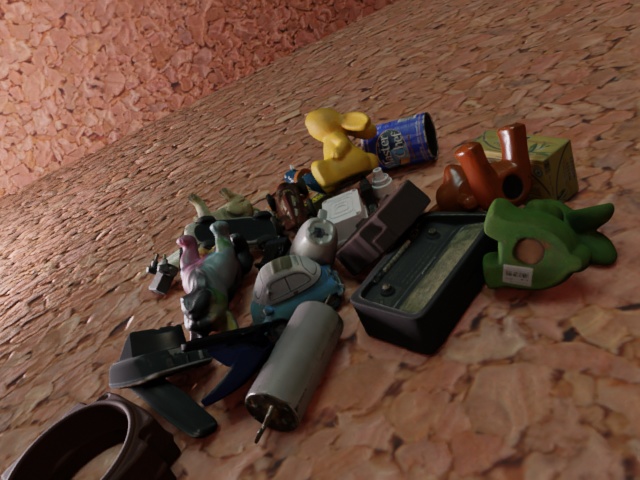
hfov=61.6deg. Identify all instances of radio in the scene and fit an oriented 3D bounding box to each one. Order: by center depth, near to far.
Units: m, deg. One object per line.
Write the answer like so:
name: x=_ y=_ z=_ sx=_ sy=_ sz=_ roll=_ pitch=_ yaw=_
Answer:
radio: x=0.156 y=0.049 z=0.769 sx=0.131 sy=0.073 sz=0.229 roll=8 pitch=41 yaw=44

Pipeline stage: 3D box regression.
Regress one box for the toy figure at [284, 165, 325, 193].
toy figure: x=-0.028 y=-0.131 z=1.232 sx=0.155 sy=0.057 sz=0.064 roll=25 pitch=78 yaw=51

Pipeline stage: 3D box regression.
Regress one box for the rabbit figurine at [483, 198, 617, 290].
rabbit figurine: x=0.308 y=-0.016 z=0.723 sx=0.159 sy=0.121 sz=0.170 roll=-2 pitch=21 yaw=31

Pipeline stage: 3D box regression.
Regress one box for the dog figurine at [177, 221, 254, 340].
dog figurine: x=-0.181 y=0.093 z=0.946 sx=0.109 sy=0.191 sz=0.219 roll=-15 pitch=64 yaw=12

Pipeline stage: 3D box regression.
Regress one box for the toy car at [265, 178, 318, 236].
toy car: x=-0.059 y=-0.071 z=1.041 sx=0.089 sy=0.053 sz=0.202 roll=-23 pitch=23 yaw=2

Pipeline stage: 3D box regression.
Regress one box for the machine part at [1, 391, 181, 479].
machine part: x=-0.301 y=0.304 z=0.691 sx=0.202 sy=0.087 sz=0.201 roll=7 pitch=41 yaw=42

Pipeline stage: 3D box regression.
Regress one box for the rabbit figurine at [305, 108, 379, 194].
rabbit figurine: x=0.036 y=-0.200 z=1.096 sx=0.162 sy=0.173 sz=0.122 roll=-30 pitch=-14 yaw=14

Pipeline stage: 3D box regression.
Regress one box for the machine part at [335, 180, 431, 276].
machine part: x=0.099 y=-0.021 z=0.870 sx=0.179 sy=0.056 sz=0.179 roll=-46 pitch=1 yaw=1

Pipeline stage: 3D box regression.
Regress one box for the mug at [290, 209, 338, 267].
mug: x=-0.002 y=-0.003 z=0.911 sx=0.081 sy=0.107 sz=0.109 roll=19 pitch=66 yaw=-2

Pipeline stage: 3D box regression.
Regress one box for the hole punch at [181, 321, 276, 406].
hole punch: x=-0.117 y=0.166 z=0.743 sx=0.116 sy=0.092 sz=0.142 roll=-17 pitch=-9 yaw=1

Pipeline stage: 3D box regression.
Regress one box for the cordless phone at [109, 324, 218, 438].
cordless phone: x=-0.197 y=0.209 z=0.782 sx=0.184 sy=0.088 sz=0.146 roll=30 pitch=12 yaw=26

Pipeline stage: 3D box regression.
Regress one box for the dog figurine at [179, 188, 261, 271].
dog figurine: x=-0.209 y=-0.001 z=1.145 sx=0.172 sy=0.121 sz=0.191 roll=-11 pitch=52 yaw=4

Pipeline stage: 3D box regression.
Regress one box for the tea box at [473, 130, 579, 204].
tea box: x=0.330 y=-0.119 z=0.891 sx=0.068 sy=0.098 sz=0.170 roll=-36 pitch=32 yaw=-18

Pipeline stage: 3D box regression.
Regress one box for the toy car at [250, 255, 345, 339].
toy car: x=-0.047 y=0.078 z=0.854 sx=0.162 sy=0.102 sz=0.109 roll=-25 pitch=29 yaw=4

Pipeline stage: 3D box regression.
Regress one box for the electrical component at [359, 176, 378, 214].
electrical component: x=0.096 y=-0.086 z=1.054 sx=0.021 sy=0.063 sz=0.094 roll=-19 pitch=30 yaw=10

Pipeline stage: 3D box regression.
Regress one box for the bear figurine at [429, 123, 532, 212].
bear figurine: x=0.243 y=-0.098 z=0.857 sx=0.120 sy=0.131 sz=0.196 roll=-24 pitch=11 yaw=-14

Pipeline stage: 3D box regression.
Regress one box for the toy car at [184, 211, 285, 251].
toy car: x=-0.169 y=-0.012 z=1.079 sx=0.202 sy=0.056 sz=0.073 roll=-5 pitch=61 yaw=-18

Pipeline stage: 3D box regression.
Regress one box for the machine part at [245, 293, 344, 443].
machine part: x=-0.030 y=0.164 z=0.721 sx=0.079 sy=0.079 sz=0.243 roll=-7 pitch=35 yaw=31

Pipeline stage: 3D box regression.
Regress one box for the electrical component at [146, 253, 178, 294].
electrical component: x=-0.331 y=0.070 z=1.113 sx=0.102 sy=0.045 sz=0.078 roll=2 pitch=63 yaw=60

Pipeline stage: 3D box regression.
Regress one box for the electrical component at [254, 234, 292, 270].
electrical component: x=-0.067 y=0.034 z=0.973 sx=0.048 sy=0.074 sz=0.119 roll=-10 pitch=29 yaw=28
